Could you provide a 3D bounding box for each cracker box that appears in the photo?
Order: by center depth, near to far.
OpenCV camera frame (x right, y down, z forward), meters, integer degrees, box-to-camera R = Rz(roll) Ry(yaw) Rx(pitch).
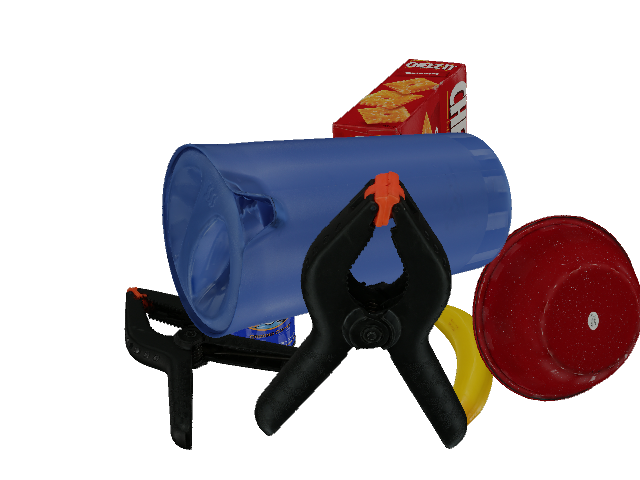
[{"bbox_3d":[0.084,-0.070,1.045,0.072,0.164,0.213,9,28,23],"label":"cracker box"}]

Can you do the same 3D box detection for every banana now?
[{"bbox_3d":[0.145,0.122,1.110,0.069,0.037,0.198,-24,32,5],"label":"banana"}]

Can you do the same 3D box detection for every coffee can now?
[{"bbox_3d":[-0.084,0.066,1.336,0.103,0.140,0.103,-2,25,1],"label":"coffee can"}]

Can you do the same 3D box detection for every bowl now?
[{"bbox_3d":[0.210,0.061,0.887,0.162,0.162,0.055,0,7,-19],"label":"bowl"}]

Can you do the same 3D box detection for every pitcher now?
[{"bbox_3d":[0.010,-0.013,0.788,0.242,0.145,0.149,-9,35,-29],"label":"pitcher"}]

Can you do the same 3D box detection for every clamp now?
[{"bbox_3d":[0.018,0.046,0.577,0.120,0.171,0.039,-6,28,-1],"label":"clamp"},{"bbox_3d":[-0.110,0.101,1.006,0.164,0.036,0.210,-19,39,-30],"label":"clamp"}]
